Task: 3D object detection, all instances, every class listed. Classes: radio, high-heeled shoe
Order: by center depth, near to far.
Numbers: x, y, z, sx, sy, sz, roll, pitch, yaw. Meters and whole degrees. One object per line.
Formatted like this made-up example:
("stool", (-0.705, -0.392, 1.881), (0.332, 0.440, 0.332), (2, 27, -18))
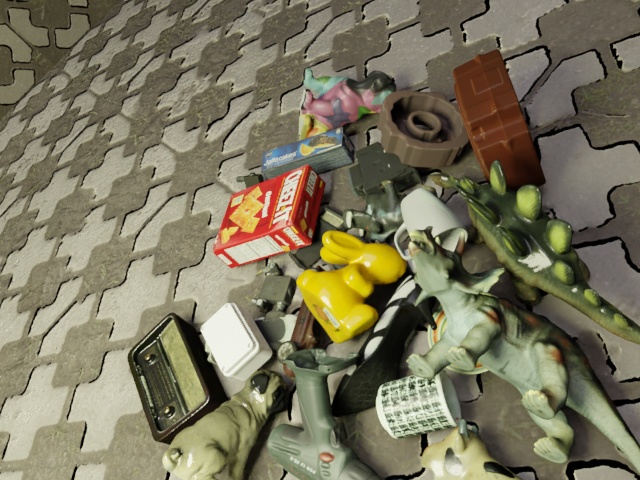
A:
("high-heeled shoe", (0.093, 0.159, 0.856), (0.249, 0.086, 0.145), (-43, 25, 11))
("radio", (-0.269, 0.259, 0.999), (0.131, 0.073, 0.230), (-40, 46, 1))

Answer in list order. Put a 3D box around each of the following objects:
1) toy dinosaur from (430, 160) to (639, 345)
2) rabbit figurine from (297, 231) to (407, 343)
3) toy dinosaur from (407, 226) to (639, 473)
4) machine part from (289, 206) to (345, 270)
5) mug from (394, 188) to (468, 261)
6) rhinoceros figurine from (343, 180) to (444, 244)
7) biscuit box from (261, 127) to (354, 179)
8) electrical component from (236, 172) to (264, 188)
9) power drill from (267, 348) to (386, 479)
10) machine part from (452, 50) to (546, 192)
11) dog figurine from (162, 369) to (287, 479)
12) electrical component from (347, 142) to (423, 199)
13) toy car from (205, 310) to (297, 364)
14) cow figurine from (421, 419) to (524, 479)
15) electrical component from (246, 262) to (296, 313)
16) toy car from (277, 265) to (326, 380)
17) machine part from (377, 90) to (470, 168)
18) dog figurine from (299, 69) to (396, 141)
("toy dinosaur", (0.292, 0.010, 0.744), (0.105, 0.198, 0.472), (-43, 45, 3))
("rabbit figurine", (0.057, 0.062, 0.875), (0.173, 0.121, 0.162), (-34, 72, -16))
("toy dinosaur", (0.263, 0.143, 0.705), (0.405, 0.131, 0.192), (35, 55, 11))
("machine part", (-0.002, -0.003, 1.045), (0.084, 0.039, 0.139), (30, 75, 33))
("mug", (0.168, -0.022, 0.865), (0.109, 0.080, 0.107), (-40, 50, 24))
("rhinoceros figurine", (0.134, -0.044, 0.969), (0.191, 0.073, 0.112), (4, 75, 29))
("biscuit box", (-0.029, -0.178, 1.167), (0.203, 0.062, 0.059), (-14, 51, 23))
("electrical component", (-0.144, -0.119, 1.196), (0.094, 0.063, 0.021), (2, 24, 32))
("power drill", (0.021, 0.264, 0.768), (0.232, 0.086, 0.207), (0, 100, 40))
("machine part", (0.290, -0.185, 0.878), (0.087, 0.201, 0.201), (-21, 50, 23))
("dog figurine", (-0.145, 0.282, 0.847), (0.121, 0.172, 0.190), (17, 76, 27))
("electrical component", (0.123, -0.134, 1.046), (0.134, 0.058, 0.115), (-24, 47, 15))
("toy car", (-0.124, 0.180, 0.979), (0.202, 0.056, 0.073), (-15, 59, 24))
("cow figurine", (0.211, 0.308, 0.661), (0.195, 0.085, 0.127), (16, 74, 41))
("electrical component", (-0.092, 0.095, 1.025), (0.078, 0.045, 0.102), (6, 62, 36))
("toy car", (-0.014, 0.139, 0.916), (0.053, 0.089, 0.202), (0, 58, 32))
("machine part", (0.194, -0.208, 1.007), (0.179, 0.056, 0.179), (3, 52, -4))
("dog figurine", (0.068, -0.284, 1.163), (0.219, 0.191, 0.108), (5, 52, -5))
